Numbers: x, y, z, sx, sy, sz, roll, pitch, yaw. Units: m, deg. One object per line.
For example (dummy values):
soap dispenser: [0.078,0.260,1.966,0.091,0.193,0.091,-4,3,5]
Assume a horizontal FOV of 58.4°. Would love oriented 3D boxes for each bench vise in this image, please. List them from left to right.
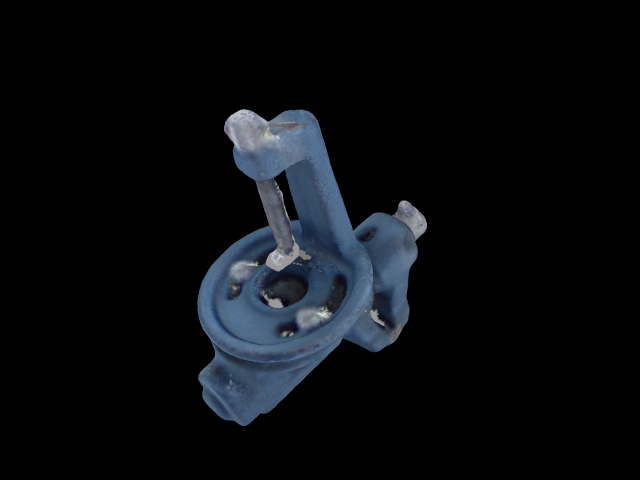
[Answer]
bench vise: [-0.007,-0.002,0.405,0.121,0.220,0.208,16,36,24]
